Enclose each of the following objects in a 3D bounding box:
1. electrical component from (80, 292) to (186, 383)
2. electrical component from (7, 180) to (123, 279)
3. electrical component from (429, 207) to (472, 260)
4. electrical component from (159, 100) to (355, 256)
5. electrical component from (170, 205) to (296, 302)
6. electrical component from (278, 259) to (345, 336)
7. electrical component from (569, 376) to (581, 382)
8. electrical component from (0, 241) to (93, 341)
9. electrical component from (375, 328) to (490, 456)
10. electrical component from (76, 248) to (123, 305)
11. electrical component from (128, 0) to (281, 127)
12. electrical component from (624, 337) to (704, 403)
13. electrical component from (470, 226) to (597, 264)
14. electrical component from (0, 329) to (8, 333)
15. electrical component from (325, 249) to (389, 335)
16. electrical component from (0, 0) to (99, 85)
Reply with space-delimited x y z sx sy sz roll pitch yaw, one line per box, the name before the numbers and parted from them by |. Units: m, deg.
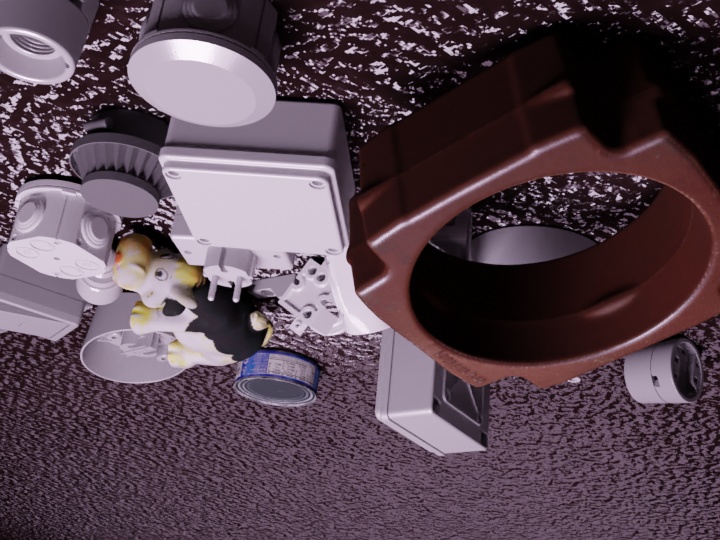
electrical component | -0.203 0.063 0.993 0.099 0.064 0.099 6 156 3
electrical component | -0.224 -0.031 0.814 0.080 0.051 0.080 6 155 3
electrical component | 0.048 -0.023 0.750 0.056 0.050 0.089 3 155 8
electrical component | -0.062 -0.060 0.697 0.109 0.056 0.108 4 155 7
electrical component | -0.094 -0.012 0.787 0.083 0.075 0.047 3 155 11
electrical component | -0.030 0.026 0.876 0.048 0.066 0.055 35 178 28
electrical component | 0.176 0.061 0.881 0.035 0.061 0.035 6 155 3
electrical component | -0.281 0.025 0.940 0.096 0.061 0.062 22 152 -28
electrical component | 0.066 0.091 0.923 0.056 0.108 0.109 -10 150 30
electrical component | -0.214 0.000 0.889 0.040 0.040 0.078 13 155 -11
electrical component | -0.082 -0.117 0.586 0.080 0.051 0.080 6 155 3
electrical component | 0.260 0.088 0.924 0.055 0.055 0.047 29 152 -37
electrical component | 0.129 0.018 0.803 0.108 0.060 0.108 7 155 3
electrical component | -0.346 0.033 0.986 0.047 0.055 0.055 -12 149 44
electrical component | 0.000 0.000 0.798 0.044 0.077 0.079 -14 -167 1
electrical component | -0.174 -0.134 0.582 0.055 0.047 0.055 6 155 3
